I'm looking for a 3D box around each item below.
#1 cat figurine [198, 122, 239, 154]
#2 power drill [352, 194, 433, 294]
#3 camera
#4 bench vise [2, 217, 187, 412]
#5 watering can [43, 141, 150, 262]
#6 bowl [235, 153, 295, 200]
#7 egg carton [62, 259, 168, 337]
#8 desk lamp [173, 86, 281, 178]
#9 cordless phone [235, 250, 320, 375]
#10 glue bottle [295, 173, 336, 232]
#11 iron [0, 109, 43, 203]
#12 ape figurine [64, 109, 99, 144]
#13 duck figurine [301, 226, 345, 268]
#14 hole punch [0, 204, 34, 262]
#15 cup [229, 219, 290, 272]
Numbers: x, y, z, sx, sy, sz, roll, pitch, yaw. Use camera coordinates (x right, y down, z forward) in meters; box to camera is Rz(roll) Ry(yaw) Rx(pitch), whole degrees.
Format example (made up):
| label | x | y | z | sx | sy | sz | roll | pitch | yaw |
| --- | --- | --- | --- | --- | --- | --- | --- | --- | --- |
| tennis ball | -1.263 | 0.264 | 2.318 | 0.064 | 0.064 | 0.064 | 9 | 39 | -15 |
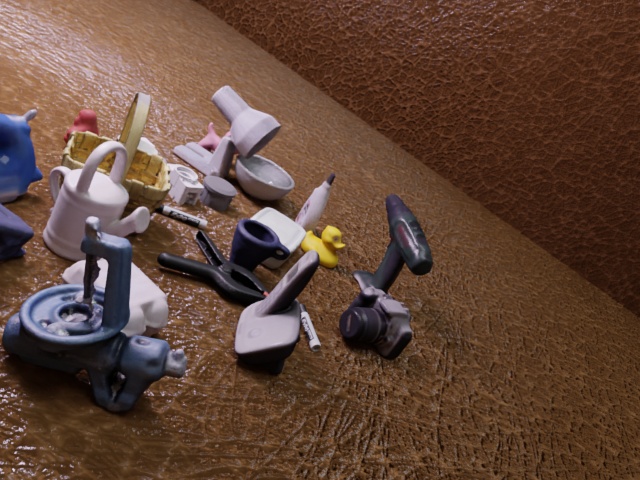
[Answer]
| label | x | y | z | sx | sy | sz | roll | pitch | yaw |
| --- | --- | --- | --- | --- | --- | --- | --- | --- | --- |
| cat figurine | -0.250 | -0.265 | 1.536 | 0.128 | 0.117 | 0.067 | 29 | 23 | -6 |
| power drill | 0.167 | 0.029 | 1.344 | 0.076 | 0.208 | 0.229 | 15 | 28 | -35 |
| camera | 0.104 | 0.154 | 1.148 | 0.137 | 0.100 | 0.142 | 12 | 30 | -40 |
| bench vise | -0.249 | 0.085 | 0.688 | 0.208 | 0.219 | 0.121 | 20 | 25 | -25 |
| watering can | -0.348 | -0.066 | 0.903 | 0.173 | 0.194 | 0.101 | 26 | 23 | -13 |
| bowl | -0.154 | -0.152 | 1.482 | 0.168 | 0.074 | 0.167 | 27 | 23 | -12 |
| egg carton | -0.293 | 0.085 | 0.827 | 0.150 | 0.069 | 0.107 | 39 | 24 | 16 |
| desk lamp | -0.226 | -0.258 | 1.426 | 0.203 | 0.213 | 0.118 | 33 | 23 | 4 |
| cordless phone | -0.059 | 0.108 | 0.926 | 0.094 | 0.185 | 0.147 | 25 | 23 | -15 |
| glue bottle | -0.007 | -0.094 | 1.421 | 0.037 | 0.173 | 0.078 | 21 | 25 | -23 |
| iron | -0.543 | -0.135 | 0.866 | 0.118 | 0.141 | 0.259 | 36 | 23 | 10 |
| ape figurine | -0.491 | -0.231 | 1.193 | 0.076 | 0.092 | 0.078 | 37 | 23 | 12 |
| duck figurine | 0.012 | 0.005 | 1.358 | 0.104 | 0.086 | 0.078 | 37 | 23 | 12 |
| hole punch | -0.470 | -0.028 | 0.806 | 0.108 | 0.091 | 0.101 | 35 | 23 | 8 |
| cup | -0.126 | 0.026 | 1.127 | 0.118 | 0.095 | 0.091 | 29 | 23 | -7 |
